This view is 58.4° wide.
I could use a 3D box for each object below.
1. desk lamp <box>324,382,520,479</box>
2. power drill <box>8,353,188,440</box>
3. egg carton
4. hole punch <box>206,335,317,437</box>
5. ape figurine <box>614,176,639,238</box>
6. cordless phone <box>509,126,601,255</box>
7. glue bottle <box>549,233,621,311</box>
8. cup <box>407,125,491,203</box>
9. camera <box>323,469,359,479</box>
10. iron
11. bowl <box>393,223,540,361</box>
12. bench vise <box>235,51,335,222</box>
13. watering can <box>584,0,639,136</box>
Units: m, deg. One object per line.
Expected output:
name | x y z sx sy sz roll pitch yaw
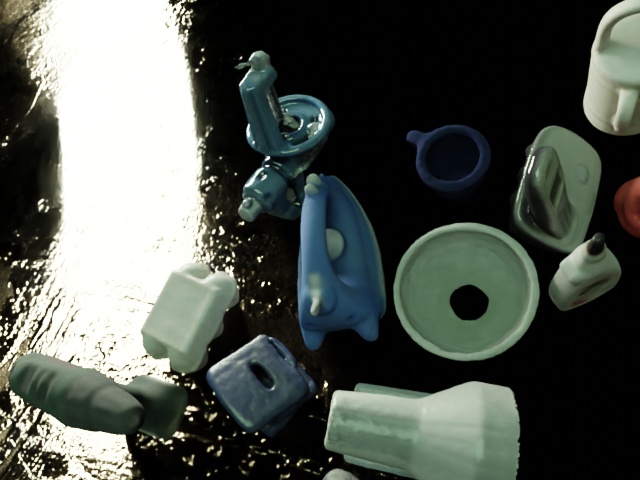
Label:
desk lamp | 0.100 0.203 0.586 0.202 0.214 0.118 3 71 21
power drill | -0.262 0.200 0.719 0.229 0.209 0.076 9 73 23
egg carton | -0.182 0.107 0.807 0.107 0.069 0.150 19 77 25
hole punch | -0.074 0.179 0.727 0.101 0.091 0.108 -46 62 -2
ape figurine | 0.379 -0.047 0.654 0.078 0.092 0.076 -38 62 2
cordless phone | 0.269 -0.076 0.652 0.094 0.185 0.148 12 74 24
glue bottle | 0.286 0.029 0.611 0.078 0.173 0.037 -32 62 6
cup | 0.166 -0.094 0.748 0.117 0.095 0.092 35 84 28
camera | 0.037 0.344 0.617 0.142 0.101 0.137 28 81 27
iron | 0.007 0.003 0.740 0.118 0.142 0.258 -12 66 15
bowl | 0.176 0.068 0.691 0.167 0.075 0.167 -7 67 17
bench vise | -0.054 -0.132 0.771 0.121 0.220 0.207 0 70 20
watering can | 0.369 -0.220 0.669 0.100 0.194 0.173 -10 66 16
